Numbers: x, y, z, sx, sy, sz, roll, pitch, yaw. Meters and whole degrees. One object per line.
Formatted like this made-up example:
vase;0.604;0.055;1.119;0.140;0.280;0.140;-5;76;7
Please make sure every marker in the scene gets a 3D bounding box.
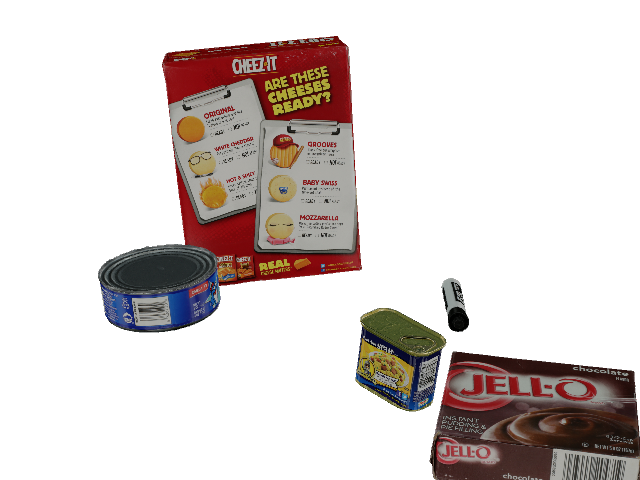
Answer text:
marker;0.126;0.060;1.002;0.020;0.020;0.121;0;13;4

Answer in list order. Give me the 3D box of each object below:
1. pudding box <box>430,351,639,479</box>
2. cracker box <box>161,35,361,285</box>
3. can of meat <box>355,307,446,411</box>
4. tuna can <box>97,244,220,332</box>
pudding box;0.126;0.106;0.619;0.113;0.039;0.090;7;27;11
cracker box;-0.051;-0.072;0.985;0.164;0.214;0.072;-6;20;-5
can of meat;0.090;0.139;1.233;0.102;0.084;0.057;27;32;37
tuna can;-0.115;0.034;0.770;0.086;0.034;0.086;-4;22;1
